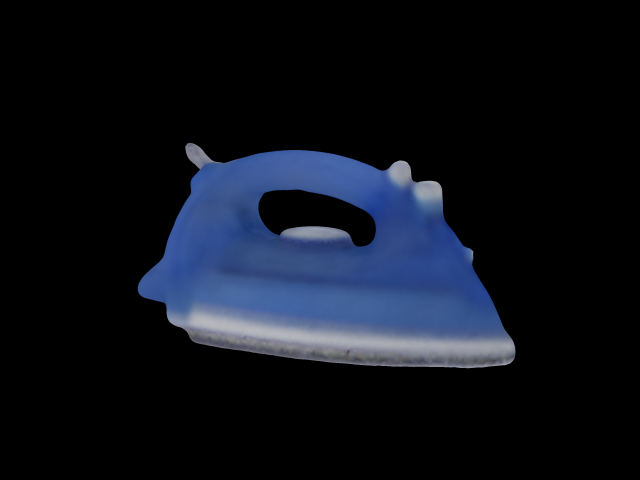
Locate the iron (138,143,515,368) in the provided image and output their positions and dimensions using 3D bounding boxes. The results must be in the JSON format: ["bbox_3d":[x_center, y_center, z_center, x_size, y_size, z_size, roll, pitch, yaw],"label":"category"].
[{"bbox_3d":[0.004,0.001,0.400,0.257,0.141,0.119,3,7,22],"label":"iron"}]
